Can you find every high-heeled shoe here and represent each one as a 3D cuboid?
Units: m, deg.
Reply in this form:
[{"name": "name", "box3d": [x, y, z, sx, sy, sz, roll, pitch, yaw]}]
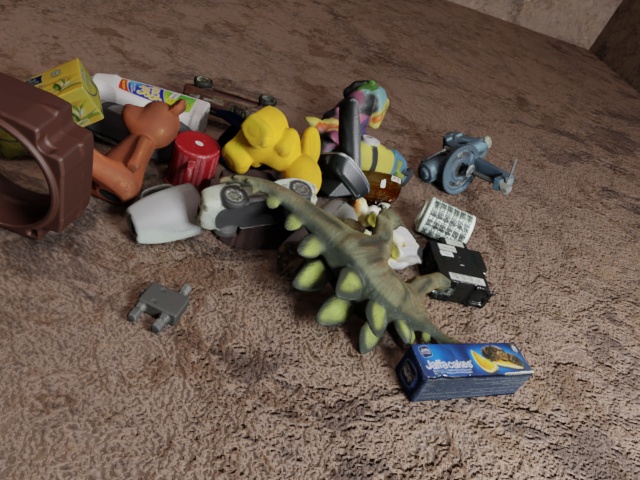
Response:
[{"name": "high-heeled shoe", "box3d": [-0.345, -0.205, 0.996, 0.248, 0.086, 0.145, 17, 3, -38]}]

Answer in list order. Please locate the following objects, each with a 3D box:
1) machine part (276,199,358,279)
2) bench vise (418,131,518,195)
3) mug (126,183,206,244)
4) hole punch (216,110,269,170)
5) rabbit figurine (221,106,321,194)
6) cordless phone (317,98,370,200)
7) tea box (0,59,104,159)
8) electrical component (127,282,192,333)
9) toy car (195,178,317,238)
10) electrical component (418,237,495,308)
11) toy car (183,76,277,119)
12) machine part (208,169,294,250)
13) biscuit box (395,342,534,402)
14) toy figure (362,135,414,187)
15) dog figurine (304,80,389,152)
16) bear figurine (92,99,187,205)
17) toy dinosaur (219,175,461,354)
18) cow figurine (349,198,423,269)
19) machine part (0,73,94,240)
[{"name": "machine part", "box3d": [-0.002, -0.003, 0.911, 0.079, 0.079, 0.243, 31, 38, 8]}, {"name": "bench vise", "box3d": [0.360, -0.170, 1.250, 0.223, 0.128, 0.241, -16, 35, -31]}, {"name": "mug", "box3d": [-0.245, -0.045, 0.829, 0.107, 0.080, 0.110, -21, 59, -31]}, {"name": "hole punch", "box3d": [-0.146, -0.198, 1.057, 0.142, 0.092, 0.116, 37, 35, 21]}, {"name": "rabbit figurine", "box3d": [-0.064, -0.142, 0.949, 0.173, 0.122, 0.162, 46, 33, 1]}, {"name": "cordless phone", "box3d": [0.027, -0.168, 1.008, 0.089, 0.184, 0.147, -3, 7, -29]}, {"name": "tea box", "box3d": [-0.444, -0.211, 0.861, 0.170, 0.068, 0.098, -26, 52, -4]}, {"name": "electrical component", "box3d": [-0.217, 0.086, 0.736, 0.063, 0.021, 0.094, 26, 38, 3]}, {"name": "toy car", "box3d": [-0.093, -0.053, 0.829, 0.202, 0.073, 0.056, -10, 51, -34]}, {"name": "electrical component", "box3d": [0.246, 0.055, 0.992, 0.115, 0.058, 0.134, 15, 38, -15]}, {"name": "toy car", "box3d": [-0.186, -0.274, 1.120, 0.202, 0.089, 0.053, 14, 35, -15]}, {"name": "machine part", "box3d": [-0.114, -0.057, 0.932, 0.179, 0.056, 0.179, 15, 38, -12]}, {"name": "biscuit box", "box3d": [0.217, 0.195, 0.807, 0.202, 0.062, 0.059, 4, 41, -25]}, {"name": "toy figure", "box3d": [0.125, -0.157, 1.133, 0.180, 0.082, 0.089, 25, 60, -43]}, {"name": "dog figurine", "box3d": [0.051, -0.262, 1.173, 0.108, 0.191, 0.219, 40, 24, 9]}, {"name": "bear figurine", "box3d": [-0.306, -0.160, 0.853, 0.132, 0.120, 0.196, 33, 67, -31]}, {"name": "toy dinosaur", "box3d": [0.057, 0.040, 0.808, 0.471, 0.105, 0.198, 42, 45, -10]}, {"name": "cow figurine", "box3d": [0.124, -0.018, 1.004, 0.098, 0.068, 0.167, -3, 48, -38]}, {"name": "machine part", "box3d": [-0.415, -0.109, 0.713, 0.201, 0.200, 0.087, 22, 40, -5]}]
